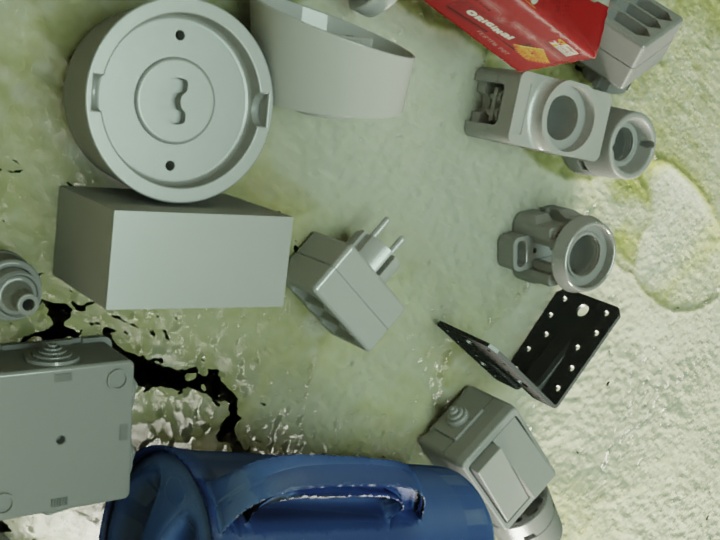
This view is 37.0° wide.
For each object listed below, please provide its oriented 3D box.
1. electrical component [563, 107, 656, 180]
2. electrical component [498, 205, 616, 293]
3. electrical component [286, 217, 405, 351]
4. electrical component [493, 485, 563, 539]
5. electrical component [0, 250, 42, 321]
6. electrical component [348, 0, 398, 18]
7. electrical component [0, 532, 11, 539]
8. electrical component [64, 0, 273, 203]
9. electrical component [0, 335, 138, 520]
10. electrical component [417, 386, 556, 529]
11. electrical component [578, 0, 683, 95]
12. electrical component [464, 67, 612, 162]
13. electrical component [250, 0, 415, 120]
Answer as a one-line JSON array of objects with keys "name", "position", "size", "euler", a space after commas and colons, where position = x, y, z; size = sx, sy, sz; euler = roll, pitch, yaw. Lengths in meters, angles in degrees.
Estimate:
[{"name": "electrical component", "position": [0.187, -0.095, 0.806], "size": [0.055, 0.047, 0.055], "euler": [-10, 108, -33]}, {"name": "electrical component", "position": [0.151, -0.015, 0.796], "size": [0.078, 0.057, 0.058], "euler": [-13, 109, -32]}, {"name": "electrical component", "position": [0.000, 0.000, 0.701], "size": [0.076, 0.047, 0.065], "euler": [-49, 124, -14]}, {"name": "electrical component", "position": [0.127, 0.192, 0.837], "size": [0.055, 0.055, 0.047], "euler": [-42, 126, -19]}, {"name": "electrical component", "position": [-0.185, 0.011, 0.568], "size": [0.035, 0.061, 0.035], "euler": [-10, 109, -32]}, {"name": "electrical component", "position": [0.000, -0.188, 0.654], "size": [0.055, 0.048, 0.066], "euler": [41, 78, -27]}, {"name": "electrical component", "position": [-0.203, 0.183, 0.606], "size": [0.055, 0.055, 0.047], "euler": [-51, 128, -13]}, {"name": "electrical component", "position": [-0.109, -0.094, 0.592], "size": [0.108, 0.060, 0.108], "euler": [-8, 104, -33]}, {"name": "electrical component", "position": [-0.175, 0.088, 0.603], "size": [0.100, 0.048, 0.099], "euler": [-3, 104, -34]}, {"name": "electrical component", "position": [0.094, 0.135, 0.793], "size": [0.062, 0.061, 0.096], "euler": [-44, 123, -17]}, {"name": "electrical component", "position": [0.188, -0.155, 0.787], "size": [0.066, 0.047, 0.076], "euler": [-36, 157, -40]}, {"name": "electrical component", "position": [0.129, -0.109, 0.756], "size": [0.089, 0.056, 0.050], "euler": [6, 99, -36]}, {"name": "electrical component", "position": [-0.017, -0.123, 0.628], "size": [0.099, 0.099, 0.064], "euler": [-5, 111, -34]}]
